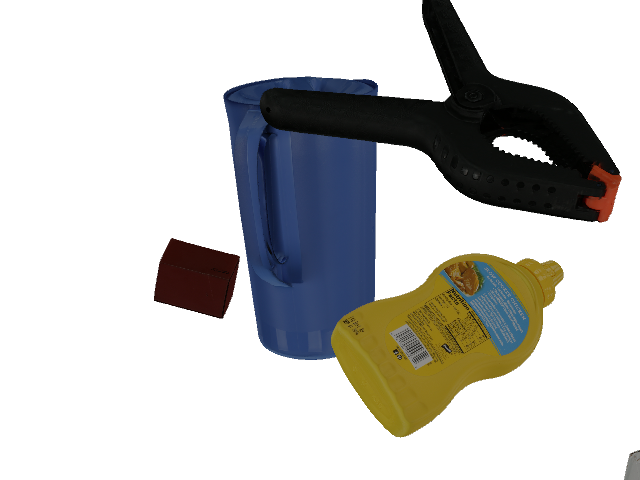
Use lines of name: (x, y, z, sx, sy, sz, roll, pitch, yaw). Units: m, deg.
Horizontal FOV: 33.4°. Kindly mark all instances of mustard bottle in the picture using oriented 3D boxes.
mustard bottle: (0.109, 0.063, 0.806, 0.191, 0.096, 0.058, -27, -21, -24)

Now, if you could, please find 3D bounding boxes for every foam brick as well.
foam brick: (-0.131, 0.040, 1.128, 0.078, 0.051, 0.053, 15, 31, 2)

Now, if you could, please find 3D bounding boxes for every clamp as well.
clamp: (0.078, -0.070, 0.634, 0.164, 0.036, 0.210, -31, 54, -25)

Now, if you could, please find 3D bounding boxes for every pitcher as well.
pitcher: (-0.015, -0.019, 0.943, 0.149, 0.243, 0.145, -10, 19, -19)

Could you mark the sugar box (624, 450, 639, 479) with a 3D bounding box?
sugar box: (0.202, 0.184, 0.499, 0.048, 0.093, 0.176, -9, 30, -21)
